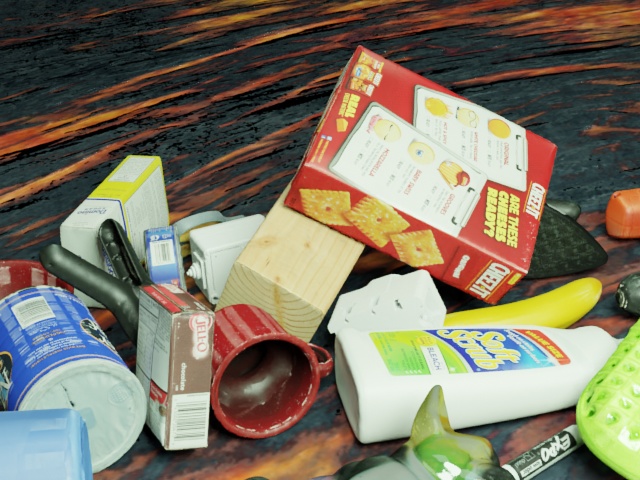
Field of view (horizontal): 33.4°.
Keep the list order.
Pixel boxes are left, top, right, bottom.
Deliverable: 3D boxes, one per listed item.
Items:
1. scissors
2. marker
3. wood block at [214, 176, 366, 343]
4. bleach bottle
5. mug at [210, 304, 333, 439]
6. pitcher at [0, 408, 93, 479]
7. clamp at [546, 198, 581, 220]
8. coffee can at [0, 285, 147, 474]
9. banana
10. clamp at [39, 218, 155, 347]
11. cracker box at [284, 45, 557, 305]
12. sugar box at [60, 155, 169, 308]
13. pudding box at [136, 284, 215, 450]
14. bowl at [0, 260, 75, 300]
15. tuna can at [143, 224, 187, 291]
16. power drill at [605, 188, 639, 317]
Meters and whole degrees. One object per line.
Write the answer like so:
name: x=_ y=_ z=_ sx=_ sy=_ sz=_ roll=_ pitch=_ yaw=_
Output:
scissors: x=-0.107 y=-0.007 z=1.162 sx=0.096 sy=0.016 sz=0.201 roll=-35 pitch=-14 yaw=25
marker: x=0.177 y=0.161 z=0.814 sx=0.120 sy=0.020 sz=0.020 roll=-22 pitch=32 yaw=-32
wood block: x=-0.006 y=0.001 z=0.991 sx=0.090 sy=0.091 sz=0.205 roll=30 pitch=48 yaw=2
bleach bottle: x=0.144 y=0.106 z=0.880 sx=0.250 sy=0.068 sz=0.102 roll=-6 pitch=29 yaw=-10
mug: x=-0.047 y=0.102 z=0.884 sx=0.117 sy=0.093 sz=0.082 roll=-6 pitch=22 yaw=-23
pitcher: x=-0.281 y=0.169 z=0.726 sx=0.242 sy=0.149 sz=0.145 roll=-5 pitch=27 yaw=-9
clamp: x=0.165 y=-0.053 z=1.203 sx=0.210 sy=0.036 sz=0.164 roll=-11 pitch=36 yaw=-8
coffee can: x=-0.212 y=0.112 z=0.866 sx=0.102 sy=0.103 sz=0.140 roll=-16 pitch=30 yaw=-23
banana: x=0.179 y=0.068 z=0.974 sx=0.197 sy=0.037 sz=0.070 roll=-10 pitch=30 yaw=-12
clamp: x=-0.162 y=0.049 z=0.952 sx=0.039 sy=0.171 sz=0.120 roll=-42 pitch=7 yaw=28
cracker box: x=0.095 y=-0.059 z=0.970 sx=0.213 sy=0.072 sz=0.164 roll=26 pitch=52 yaw=-5
sugar box: x=-0.211 y=-0.012 z=1.115 sx=0.048 sy=0.093 sz=0.176 roll=4 pitch=28 yaw=16
pudding box: x=-0.117 y=0.099 z=0.850 sx=0.039 sy=0.113 sz=0.090 roll=1 pitch=12 yaw=-26
bowl: x=-0.306 y=0.079 z=0.991 sx=0.162 sy=0.055 sz=0.162 roll=-3 pitch=27 yaw=1
tuna can: x=-0.149 y=0.029 z=1.035 sx=0.033 sy=0.086 sz=0.086 roll=-8 pitch=28 yaw=-6
power drill: x=0.350 y=0.013 z=1.041 sx=0.184 sy=0.057 sz=0.188 roll=-4 pitch=30 yaw=-9
